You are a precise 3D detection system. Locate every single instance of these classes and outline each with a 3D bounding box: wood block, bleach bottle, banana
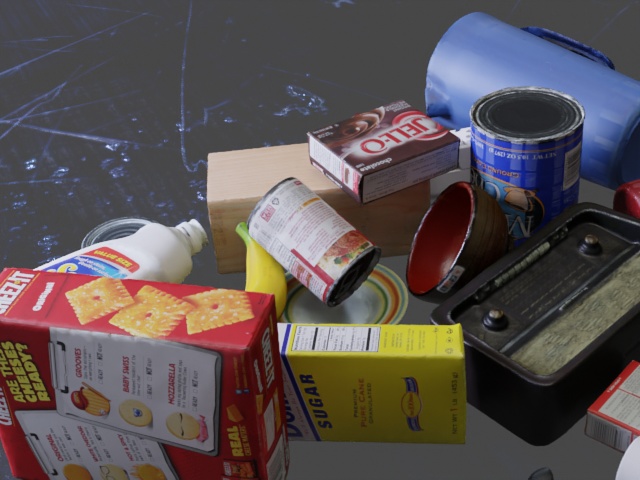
[{"bbox_3d":[-0.002,-0.036,1.037,0.206,0.090,0.091,-6,35,-1],"label":"wood block"},{"bbox_3d":[-0.214,0.049,0.949,0.250,0.068,0.103,-32,45,-24],"label":"bleach bottle"},{"bbox_3d":[-0.063,0.051,0.904,0.069,0.037,0.197,29,24,-6],"label":"banana"}]

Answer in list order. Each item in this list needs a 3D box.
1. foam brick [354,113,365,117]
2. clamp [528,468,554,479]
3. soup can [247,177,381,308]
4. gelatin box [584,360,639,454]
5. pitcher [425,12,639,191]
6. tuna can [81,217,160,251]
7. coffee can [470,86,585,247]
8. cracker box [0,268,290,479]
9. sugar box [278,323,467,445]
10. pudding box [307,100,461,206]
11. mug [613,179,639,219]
[{"bbox_3d":[0.059,-0.087,1.112,0.051,0.078,0.053,3,36,16],"label":"foam brick"},{"bbox_3d":[0.175,0.229,0.677,0.120,0.039,0.171,13,45,16],"label":"clamp"},{"bbox_3d":[-0.006,0.001,0.934,0.102,0.069,0.068,41,52,18],"label":"soup can"},{"bbox_3d":[0.257,0.136,0.804,0.089,0.030,0.073,24,43,34],"label":"gelatin box"},{"bbox_3d":[0.246,-0.150,1.132,0.243,0.149,0.144,31,10,36],"label":"pitcher"},{"bbox_3d":[-0.189,0.014,1.043,0.086,0.034,0.086,-4,35,3],"label":"tuna can"},{"bbox_3d":[0.190,-0.057,0.994,0.103,0.140,0.103,-4,35,3],"label":"coffee can"},{"bbox_3d":[-0.134,0.110,0.783,0.214,0.164,0.072,5,34,15],"label":"cracker box"},{"bbox_3d":[0.023,0.111,0.820,0.176,0.093,0.048,-2,33,7],"label":"sugar box"},{"bbox_3d":[0.059,-0.082,0.981,0.113,0.039,0.090,-24,40,-23],"label":"pudding box"},{"bbox_3d":[0.323,-0.015,0.961,0.081,0.093,0.117,-16,40,-6],"label":"mug"}]
